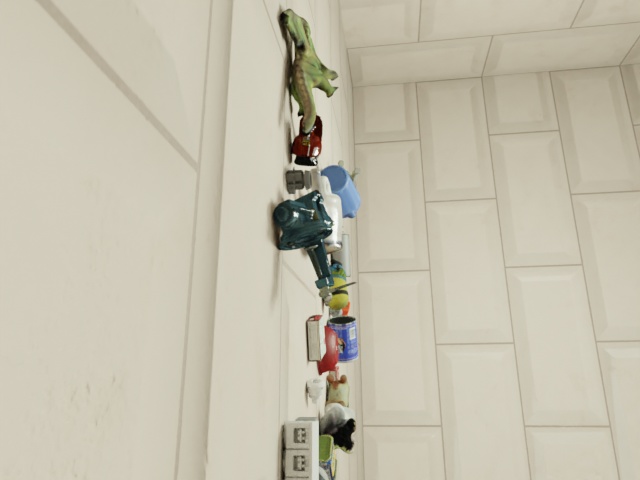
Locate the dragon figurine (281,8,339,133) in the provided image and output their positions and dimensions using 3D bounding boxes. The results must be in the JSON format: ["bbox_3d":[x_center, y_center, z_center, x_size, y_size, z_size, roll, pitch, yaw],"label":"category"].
[{"bbox_3d":[-0.051,-0.453,1.296,0.420,0.121,0.238,-85,152,-55],"label":"dragon figurine"}]

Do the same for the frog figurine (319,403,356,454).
[{"bbox_3d":[0.050,0.551,1.552,0.161,0.123,0.136,-130,-159,-76],"label":"frog figurine"}]

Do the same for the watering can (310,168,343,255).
[{"bbox_3d":[0.004,-0.071,1.412,0.346,0.104,0.226,33,55,-81],"label":"watering can"}]
